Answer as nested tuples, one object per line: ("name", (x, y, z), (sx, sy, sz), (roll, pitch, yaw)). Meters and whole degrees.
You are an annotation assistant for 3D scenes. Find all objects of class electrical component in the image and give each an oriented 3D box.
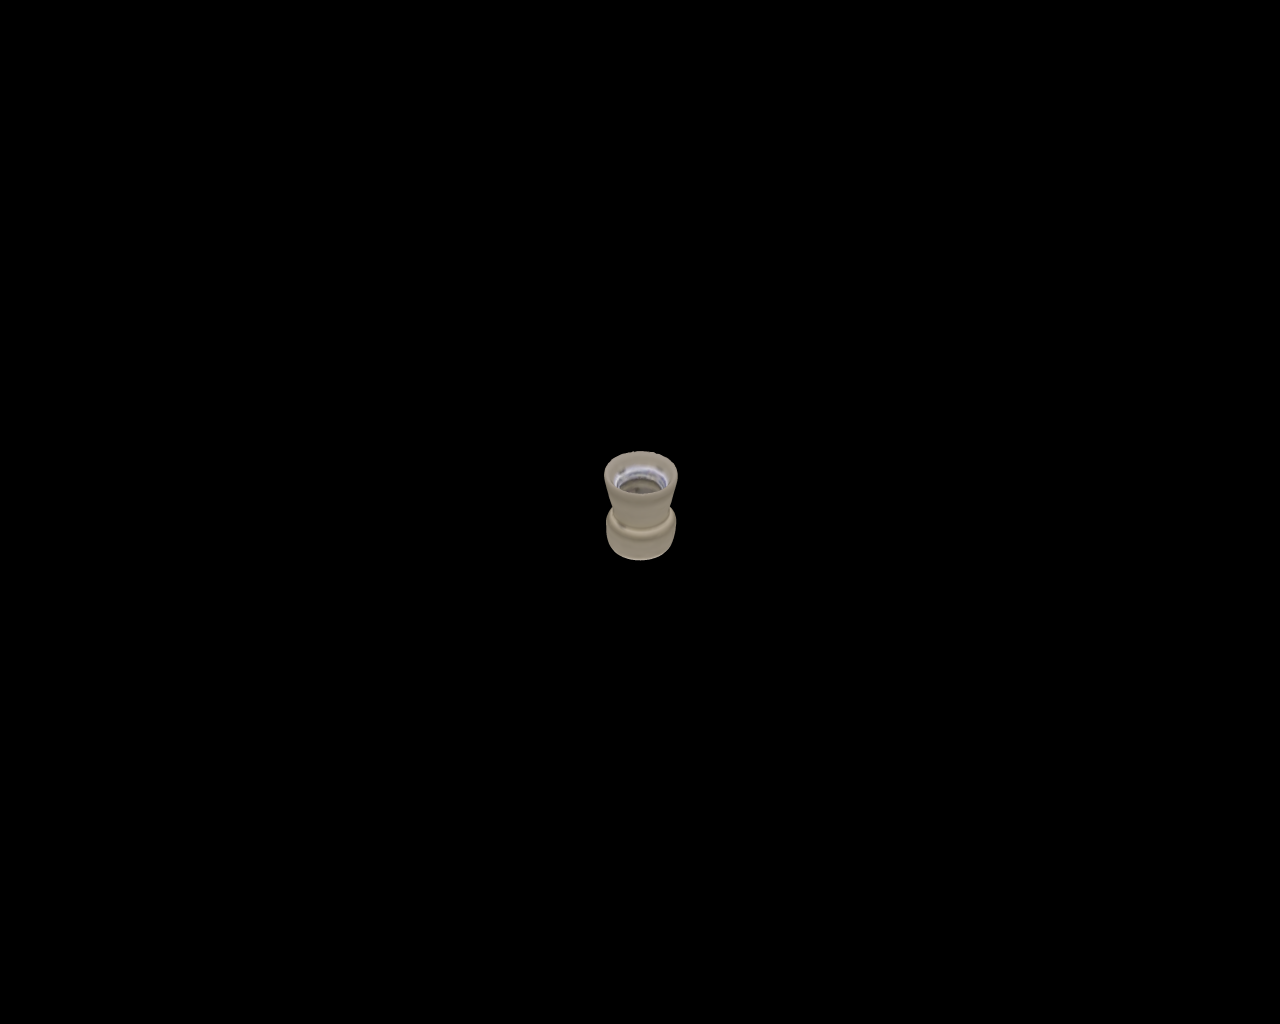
("electrical component", (0.001, -0.003, 0.650), (0.045, 0.055, 0.045), (0, 39, 0))
